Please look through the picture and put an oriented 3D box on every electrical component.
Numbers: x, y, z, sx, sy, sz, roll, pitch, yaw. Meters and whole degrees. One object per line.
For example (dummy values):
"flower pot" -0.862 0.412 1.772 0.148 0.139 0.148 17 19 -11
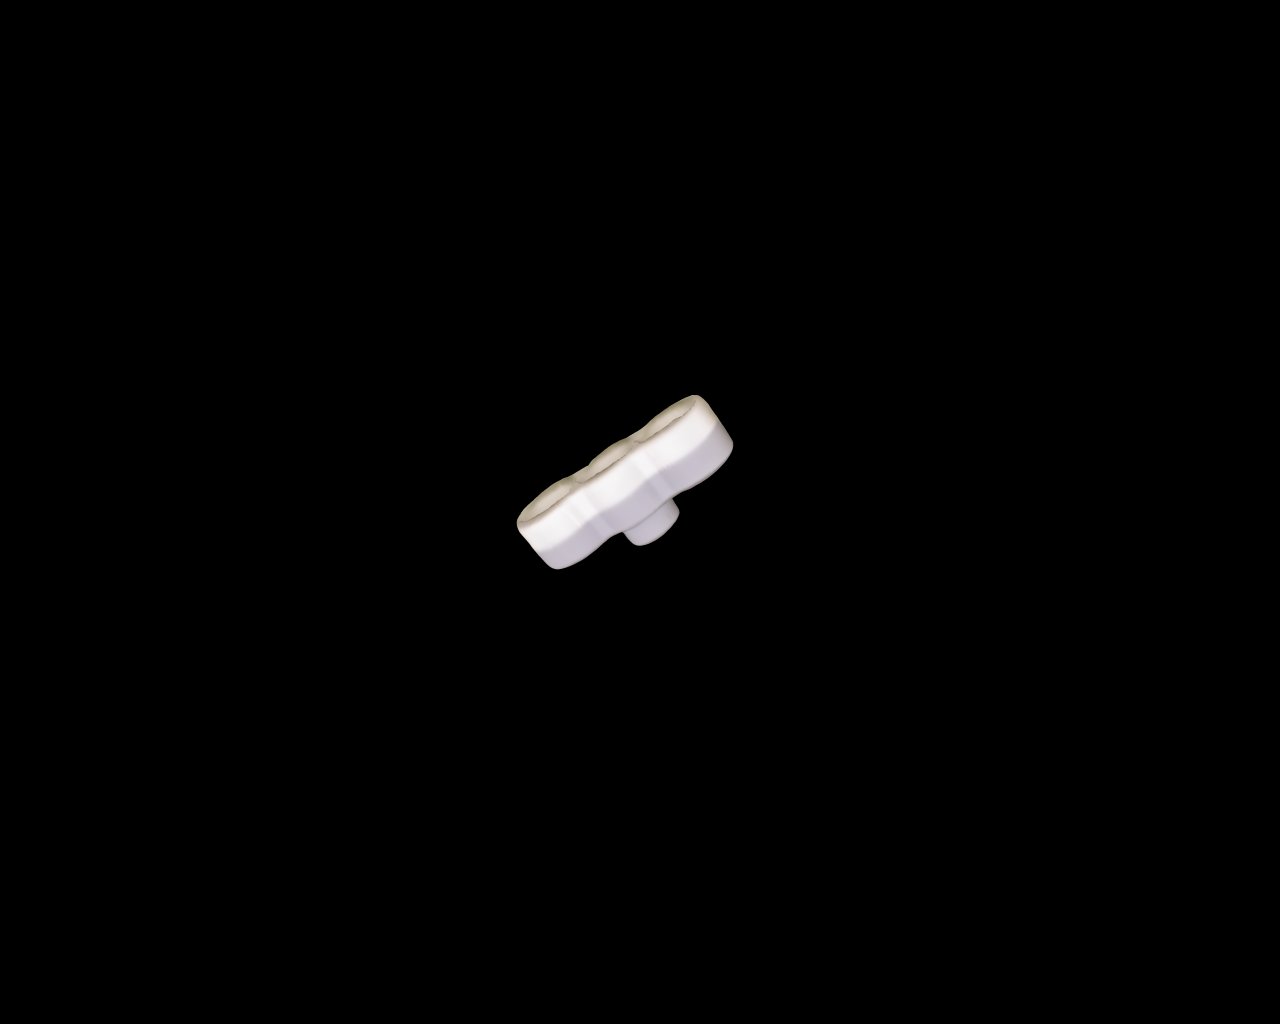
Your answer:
"electrical component" 0.001 -0.003 0.650 0.138 0.073 0.052 -33 16 11
